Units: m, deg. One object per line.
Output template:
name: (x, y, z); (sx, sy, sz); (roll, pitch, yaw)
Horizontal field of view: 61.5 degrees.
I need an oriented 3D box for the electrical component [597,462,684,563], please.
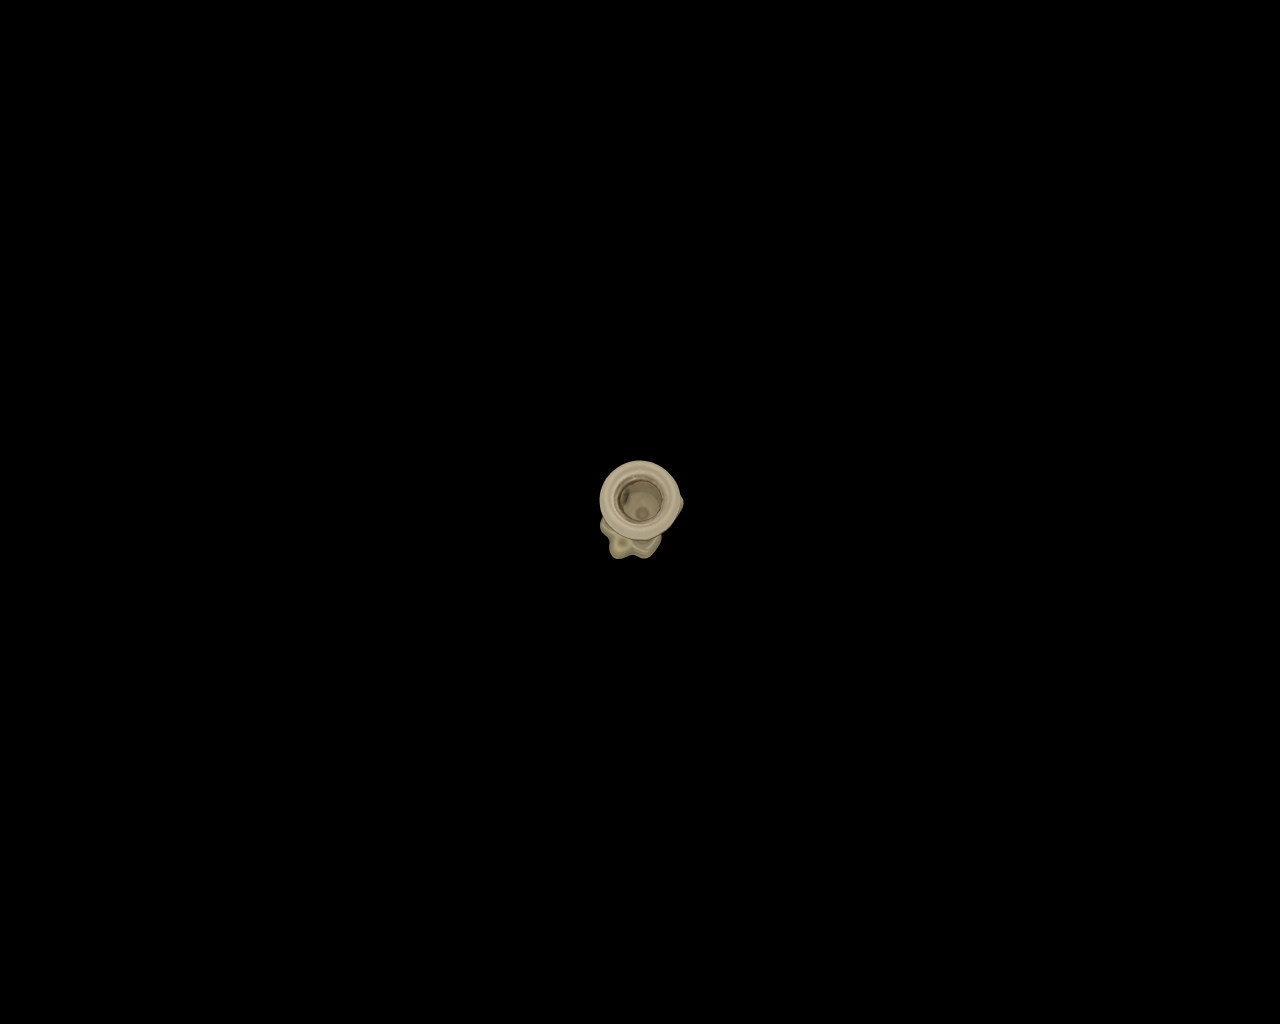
electrical component: (0.001, -0.003, 0.650); (0.048, 0.066, 0.055); (31, -11, 7)
